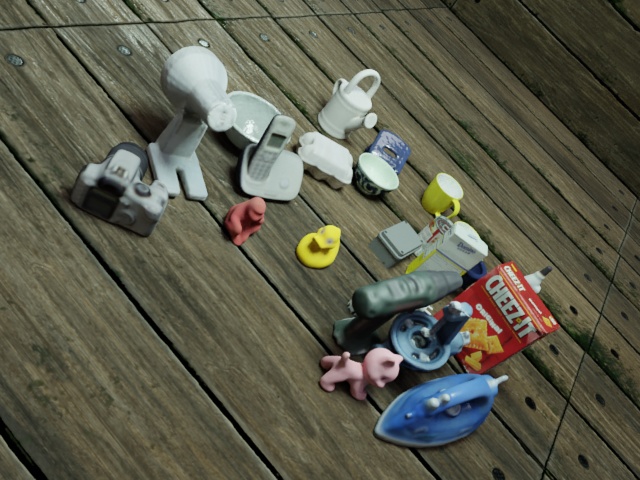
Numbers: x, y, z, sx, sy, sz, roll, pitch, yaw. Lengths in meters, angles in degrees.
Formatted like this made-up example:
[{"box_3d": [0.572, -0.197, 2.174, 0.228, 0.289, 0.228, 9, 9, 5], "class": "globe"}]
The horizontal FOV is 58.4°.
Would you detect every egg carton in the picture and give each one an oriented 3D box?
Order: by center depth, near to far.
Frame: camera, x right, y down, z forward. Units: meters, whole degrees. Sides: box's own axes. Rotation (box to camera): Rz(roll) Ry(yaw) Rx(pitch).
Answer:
[{"box_3d": [0.011, -0.190, 1.359, 0.151, 0.069, 0.107, 25, 41, -21], "class": "egg carton"}]

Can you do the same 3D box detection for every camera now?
[{"box_3d": [-0.319, -0.103, 0.963, 0.143, 0.100, 0.137, 27, 40, -19], "class": "camera"}]

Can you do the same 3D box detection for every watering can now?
[{"box_3d": [0.090, -0.356, 1.485, 0.173, 0.193, 0.101, 50, 38, 9], "class": "watering can"}]

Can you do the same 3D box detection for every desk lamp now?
[{"box_3d": [-0.231, -0.217, 1.056, 0.118, 0.213, 0.203, 3, 52, -39], "class": "desk lamp"}]

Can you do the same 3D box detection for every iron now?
[{"box_3d": [0.226, 0.296, 1.030, 0.259, 0.141, 0.118, -1, 55, -42], "class": "iron"}]

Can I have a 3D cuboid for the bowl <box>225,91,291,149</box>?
[{"box_3d": [-0.153, -0.245, 1.264, 0.168, 0.074, 0.167, 24, 42, -23], "class": "bowl"}]

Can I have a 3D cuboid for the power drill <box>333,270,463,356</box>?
[{"box_3d": [0.129, 0.127, 1.050, 0.230, 0.208, 0.075, -3, 56, -43], "class": "power drill"}]

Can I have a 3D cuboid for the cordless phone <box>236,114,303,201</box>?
[{"box_3d": [-0.079, -0.169, 1.167, 0.148, 0.184, 0.094, 5, 51, -38], "class": "cordless phone"}]

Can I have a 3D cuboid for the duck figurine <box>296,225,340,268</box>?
[{"box_3d": [0.011, 0.004, 1.162, 0.105, 0.086, 0.077, -19, 68, -49], "class": "duck figurine"}]

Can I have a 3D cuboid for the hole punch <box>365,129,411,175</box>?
[{"box_3d": [0.178, -0.222, 1.518, 0.109, 0.091, 0.101, 34, 39, -11], "class": "hole punch"}]

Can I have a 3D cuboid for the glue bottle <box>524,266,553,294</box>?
[{"box_3d": [0.506, 0.117, 1.418, 0.078, 0.173, 0.037, 47, 38, 6], "class": "glue bottle"}]

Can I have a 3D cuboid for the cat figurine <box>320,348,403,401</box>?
[{"box_3d": [0.080, 0.220, 0.992, 0.128, 0.117, 0.067, 21, 43, -26], "class": "cat figurine"}]

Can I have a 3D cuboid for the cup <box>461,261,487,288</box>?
[{"box_3d": [0.343, 0.089, 1.365, 0.117, 0.094, 0.092, 49, 38, 8], "class": "cup"}]

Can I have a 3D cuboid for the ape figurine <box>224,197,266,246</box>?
[{"box_3d": [-0.134, -0.045, 1.076, 0.078, 0.092, 0.076, 3, 52, -39], "class": "ape figurine"}]

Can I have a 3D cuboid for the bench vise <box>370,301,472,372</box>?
[{"box_3d": [0.220, 0.168, 1.081, 0.208, 0.219, 0.121, -16, 65, -48], "class": "bench vise"}]
